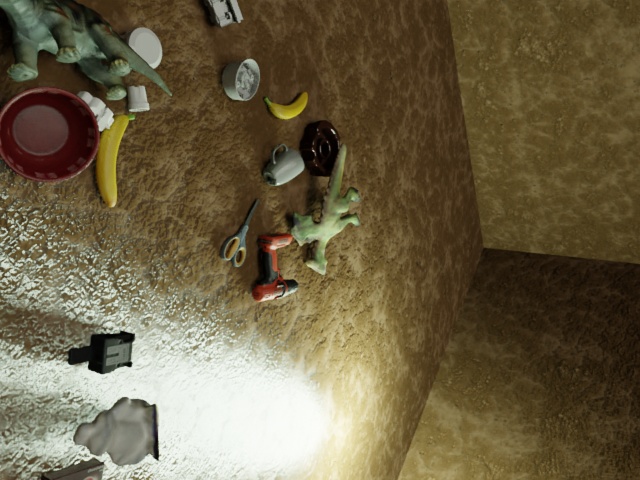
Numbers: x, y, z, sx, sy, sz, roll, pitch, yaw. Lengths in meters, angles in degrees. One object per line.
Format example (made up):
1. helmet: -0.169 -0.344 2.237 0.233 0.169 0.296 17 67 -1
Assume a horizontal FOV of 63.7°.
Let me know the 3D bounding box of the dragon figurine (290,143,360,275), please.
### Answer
1. dragon figurine: 0.005 -0.081 1.607 0.246 0.123 0.402 -31 127 -41

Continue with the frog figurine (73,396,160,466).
1. frog figurine: -0.412 0.392 1.045 0.159 0.124 0.136 0 106 -22
